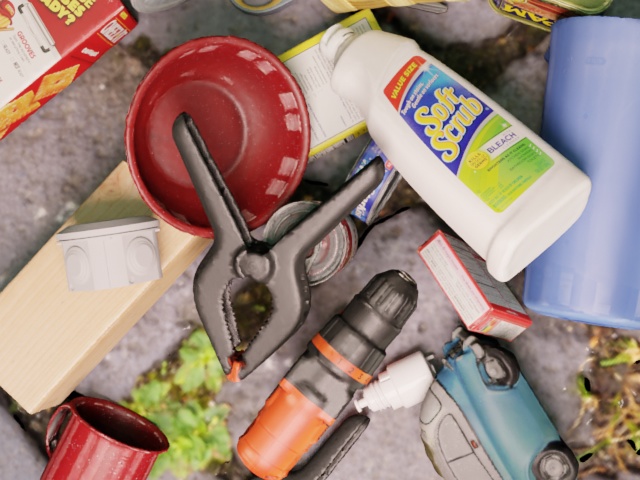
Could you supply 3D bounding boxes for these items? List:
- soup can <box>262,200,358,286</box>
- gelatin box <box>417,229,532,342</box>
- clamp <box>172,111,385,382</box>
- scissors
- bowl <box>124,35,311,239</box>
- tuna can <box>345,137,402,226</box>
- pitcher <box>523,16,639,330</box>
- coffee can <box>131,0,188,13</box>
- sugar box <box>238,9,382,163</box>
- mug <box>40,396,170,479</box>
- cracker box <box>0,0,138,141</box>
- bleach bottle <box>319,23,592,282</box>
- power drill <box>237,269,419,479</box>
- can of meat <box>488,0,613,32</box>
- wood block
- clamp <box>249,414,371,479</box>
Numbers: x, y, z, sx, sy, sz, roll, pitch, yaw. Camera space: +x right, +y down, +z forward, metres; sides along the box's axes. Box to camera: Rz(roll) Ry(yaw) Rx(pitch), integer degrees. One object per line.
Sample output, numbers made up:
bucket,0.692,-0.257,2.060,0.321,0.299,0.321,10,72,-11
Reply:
soup can,-0.006,0.001,0.894,0.068,0.102,0.068,0,92,8
gelatin box,0.127,0.039,0.883,0.030,0.073,0.089,-44,56,19
clamp,-0.057,0.007,0.827,0.164,0.036,0.210,20,109,6
scissors,0.003,-0.216,0.948,0.202,0.016,0.096,32,92,5
bowl,-0.090,-0.084,0.867,0.161,0.055,0.162,-5,101,-28
tuna can,0.049,-0.057,0.903,0.034,0.086,0.086,31,90,7
pitcher,0.243,-0.053,0.861,0.145,0.149,0.243,9,92,4
coffee can,-0.150,-0.283,0.920,0.103,0.103,0.140,-31,85,3
sugar box,-0.013,-0.118,0.932,0.176,0.048,0.093,-27,86,7
mug,-0.197,0.187,0.918,0.117,0.093,0.081,30,96,31
cracker box,-0.296,-0.191,0.945,0.213,0.072,0.164,-39,86,1
bleach bottle,0.086,-0.085,0.837,0.102,0.068,0.251,-38,65,-18
power drill,0.013,0.098,0.850,0.057,0.187,0.184,41,93,6
can of meat,0.196,-0.215,0.898,0.102,0.084,0.057,21,90,5
wood block,-0.197,0.040,0.918,0.091,0.090,0.206,43,91,5
clamp,-0.015,0.220,0.917,0.171,0.039,0.120,-12,67,12
